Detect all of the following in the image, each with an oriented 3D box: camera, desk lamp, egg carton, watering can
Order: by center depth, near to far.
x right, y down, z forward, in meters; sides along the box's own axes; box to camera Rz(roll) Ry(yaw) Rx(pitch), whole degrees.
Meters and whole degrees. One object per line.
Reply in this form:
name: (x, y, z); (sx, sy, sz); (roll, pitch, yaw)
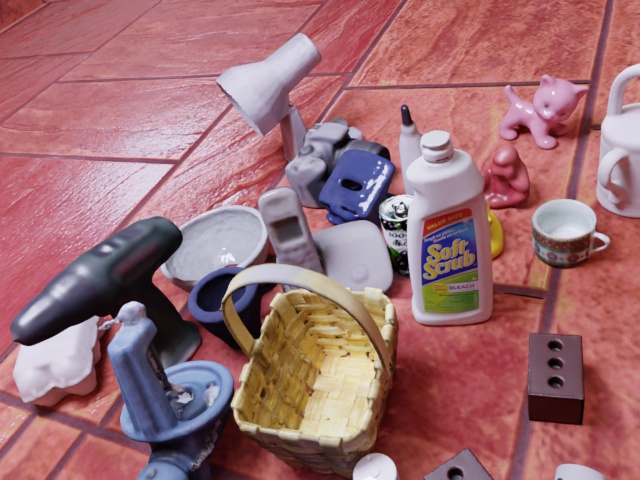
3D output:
watering can: (0.408, -0.136, 0.717); (0.100, 0.194, 0.173); (12, 49, 32)
egg carton: (-0.355, 0.154, 0.792); (0.107, 0.069, 0.150); (-19, 40, 1)
camera: (0.034, -0.128, 0.929); (0.136, 0.101, 0.143); (13, 50, 32)
desk lamp: (-0.053, -0.232, 0.992); (0.203, 0.214, 0.117); (-30, 41, -12)

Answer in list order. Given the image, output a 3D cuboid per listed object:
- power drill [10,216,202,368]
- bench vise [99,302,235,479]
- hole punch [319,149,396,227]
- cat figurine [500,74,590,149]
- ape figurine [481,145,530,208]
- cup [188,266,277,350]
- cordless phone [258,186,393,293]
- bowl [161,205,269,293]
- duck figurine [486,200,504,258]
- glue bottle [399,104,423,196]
power drill: (-0.237, 0.090, 0.708); (0.075, 0.209, 0.230); (8, 47, 29)
bench vise: (-0.147, 0.178, 0.565); (0.121, 0.220, 0.207); (-19, 40, 1)
hole punch: (0.059, -0.073, 0.865); (0.108, 0.091, 0.101); (24, 56, 39)
cat figurine: (0.342, -0.209, 0.885); (0.127, 0.118, 0.067); (24, 56, 39)
ape figurine: (0.261, -0.093, 0.806); (0.076, 0.092, 0.077); (-34, 42, -17)
cup: (-0.099, 0.090, 0.742); (0.118, 0.095, 0.091); (-26, 41, -8)
cordless phone: (0.007, 0.003, 0.728); (0.147, 0.185, 0.094); (-20, 40, 0)
bowl: (-0.144, 0.028, 0.845); (0.167, 0.075, 0.167); (-11, 41, 10)
duck figurine: (0.201, -0.033, 0.768); (0.077, 0.086, 0.104); (-22, 40, -2)
glue bottle: (0.135, -0.119, 0.822); (0.037, 0.173, 0.078); (-5, 42, 17)
